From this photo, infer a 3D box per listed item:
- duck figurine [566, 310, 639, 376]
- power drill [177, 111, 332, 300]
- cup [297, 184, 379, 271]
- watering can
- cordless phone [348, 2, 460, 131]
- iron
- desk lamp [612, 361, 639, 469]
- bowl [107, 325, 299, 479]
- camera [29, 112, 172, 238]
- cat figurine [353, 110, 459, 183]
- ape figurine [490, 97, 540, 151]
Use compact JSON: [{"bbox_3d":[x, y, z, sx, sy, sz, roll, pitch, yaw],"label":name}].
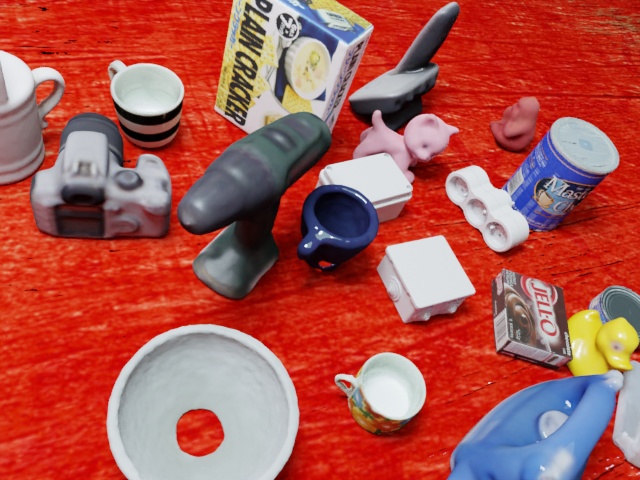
[{"bbox_3d":[0.357,0.128,0.716,0.077,0.086,0.104,10,53,-12],"label":"duck figurine"},{"bbox_3d":[-0.073,-0.031,0.598,0.075,0.208,0.230,33,51,6],"label":"power drill"},{"bbox_3d":[0.006,0.002,0.675,0.091,0.095,0.118,39,52,11],"label":"cup"},{"bbox_3d":[-0.356,-0.151,0.593,0.101,0.194,0.173,33,51,6],"label":"watering can"},{"bbox_3d":[0.131,-0.265,0.857,0.094,0.185,0.148,38,52,10],"label":"cordless phone"},{"bbox_3d":[0.249,0.197,0.591,0.259,0.141,0.118,-33,71,-35],"label":"iron"},{"bbox_3d":[0.421,0.191,0.611,0.118,0.213,0.203,30,51,4],"label":"desk lamp"},{"bbox_3d":[-0.107,0.168,0.527,0.168,0.074,0.167,10,53,-13],"label":"bowl"},{"bbox_3d":[-0.241,-0.082,0.644,0.143,0.100,0.136,1,55,-19],"label":"camera"},{"bbox_3d":[0.125,-0.145,0.811,0.128,0.117,0.067,20,51,-5],"label":"cat figurine"},{"bbox_3d":[0.324,-0.195,0.935,0.076,0.092,0.078,41,53,12],"label":"ape figurine"}]
